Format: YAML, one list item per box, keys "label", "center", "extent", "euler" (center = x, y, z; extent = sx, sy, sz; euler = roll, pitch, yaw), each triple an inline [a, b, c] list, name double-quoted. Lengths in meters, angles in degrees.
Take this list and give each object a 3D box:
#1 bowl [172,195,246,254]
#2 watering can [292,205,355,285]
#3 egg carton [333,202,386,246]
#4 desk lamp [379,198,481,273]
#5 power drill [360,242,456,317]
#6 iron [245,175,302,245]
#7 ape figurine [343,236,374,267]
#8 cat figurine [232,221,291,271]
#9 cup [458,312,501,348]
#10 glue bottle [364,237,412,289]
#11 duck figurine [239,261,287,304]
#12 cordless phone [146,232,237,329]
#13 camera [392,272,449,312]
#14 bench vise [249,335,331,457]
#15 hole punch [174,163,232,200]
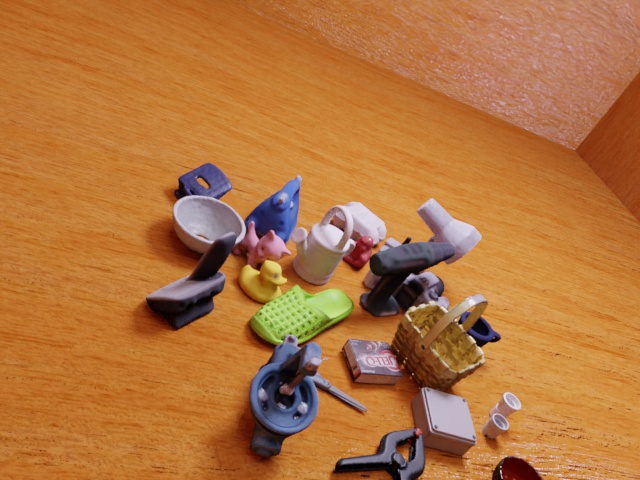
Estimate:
- label: "bowl"
  center: [-0.254, -0.021, 1.273]
  extent: [0.168, 0.074, 0.167]
  euler: [21, 34, -15]
- label: "watering can"
  center: [0.013, 0.006, 1.339]
  extent: [0.100, 0.194, 0.173]
  euler: [44, 35, 20]
- label: "egg carton"
  center: [0.112, -0.042, 1.600]
  extent: [0.150, 0.069, 0.107]
  euler: [40, 34, 14]
- label: "desk lamp"
  center: [0.299, 0.005, 1.552]
  extent: [0.203, 0.213, 0.118]
  euler: [35, 33, 7]
- label: "power drill"
  center: [0.194, 0.085, 1.364]
  extent: [0.230, 0.208, 0.075]
  euler: [0, 43, -38]
- label: "iron"
  center: [-0.091, -0.097, 1.446]
  extent: [0.118, 0.141, 0.258]
  euler: [29, 32, -2]
- label: "ape figurine"
  center: [0.106, 0.024, 1.485]
  extent: [0.076, 0.092, 0.077]
  euler: [11, 37, -28]
- label: "cat figurine"
  center: [-0.128, 0.013, 1.288]
  extent: [0.067, 0.117, 0.127]
  euler: [-13, 52, -47]
- label: "cup"
  center: [0.372, 0.242, 1.400]
  extent: [0.118, 0.095, 0.091]
  euler: [22, 33, -13]
- label: "glue bottle"
  center: [0.179, 0.056, 1.425]
  extent: [0.078, 0.173, 0.037]
  euler: [10, 38, -29]
- label: "duck figurine"
  center: [-0.119, 0.080, 1.234]
  extent: [0.104, 0.086, 0.078]
  euler: [33, 32, 4]
- label: "cordless phone"
  center: [-0.233, 0.062, 1.074]
  extent: [0.094, 0.185, 0.148]
  euler: [38, 33, 12]
- label: "camera"
  center: [0.277, 0.137, 1.461]
  extent: [0.143, 0.100, 0.137]
  euler: [46, 36, 23]
- label: "bench vise"
  center: [-0.060, 0.223, 0.962]
  extent: [0.122, 0.219, 0.207]
  euler: [11, 37, -27]
- label: "hole punch"
  center: [-0.280, -0.123, 1.376]
  extent: [0.108, 0.091, 0.101]
  euler: [44, 35, 21]
